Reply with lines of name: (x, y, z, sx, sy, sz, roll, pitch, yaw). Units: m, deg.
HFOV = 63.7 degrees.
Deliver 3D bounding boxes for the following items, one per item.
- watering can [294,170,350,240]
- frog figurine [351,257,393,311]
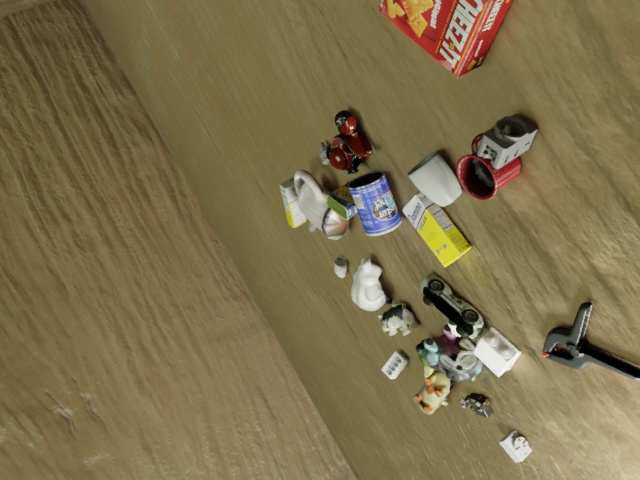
watering can: (0.005, -0.083, 1.657, 0.228, 0.105, 0.340, 44, 163, 32)
frog figurine: (0.147, 0.140, 1.610, 0.140, 0.123, 0.156, 63, 179, 47)
